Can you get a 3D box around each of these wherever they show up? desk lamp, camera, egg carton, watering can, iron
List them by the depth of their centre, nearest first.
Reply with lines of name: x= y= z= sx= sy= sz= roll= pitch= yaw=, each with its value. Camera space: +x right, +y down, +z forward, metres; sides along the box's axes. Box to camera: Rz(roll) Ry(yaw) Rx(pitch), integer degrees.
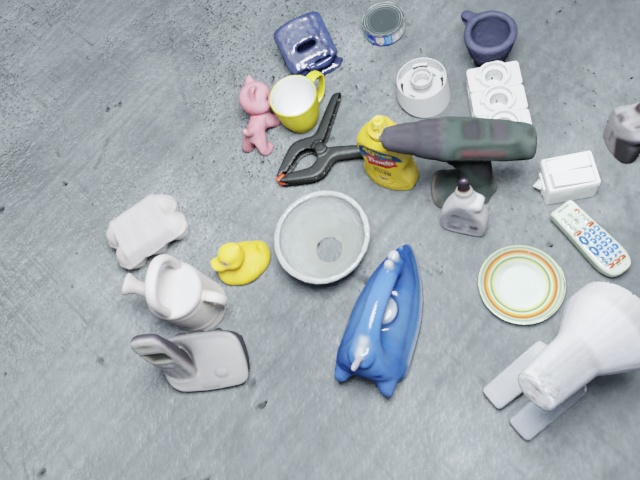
desk lamp: x=0.332 y=0.169 z=0.771 sx=0.203 sy=0.214 sz=0.117 roll=-40 pitch=66 yaw=-3
iron: x=0.097 y=0.102 z=0.893 sx=0.118 sy=0.142 sz=0.258 roll=13 pitch=73 yaw=18
camera: x=0.551 y=-0.165 z=0.906 sx=0.143 sy=0.101 sz=0.136 roll=-18 pitch=66 yaw=7
watering can: x=-0.244 y=0.089 z=0.952 sx=0.172 sy=0.194 sz=0.101 roll=-16 pitch=67 yaw=8
egg carton: x=-0.325 y=-0.017 z=1.080 sx=0.150 sy=0.069 sz=0.107 roll=-36 pitch=66 yaw=-1

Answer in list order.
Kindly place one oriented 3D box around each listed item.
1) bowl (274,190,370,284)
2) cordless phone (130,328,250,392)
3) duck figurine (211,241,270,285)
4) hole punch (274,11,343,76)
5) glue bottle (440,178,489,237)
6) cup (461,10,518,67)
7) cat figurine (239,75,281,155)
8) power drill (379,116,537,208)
bowl: x=0.009 y=0.004 z=0.988 sx=0.167 sy=0.075 sz=0.167 roll=-5 pitch=69 yaw=12
cordless phone: x=-0.203 y=0.182 z=0.911 sx=0.147 sy=0.185 sz=0.094 roll=-12 pitch=67 yaw=9
duck figurine: x=-0.143 y=0.030 z=1.009 sx=0.104 sy=0.086 sz=0.077 roll=-27 pitch=66 yaw=2
hole punch: x=-0.023 y=-0.380 z=1.133 sx=0.108 sy=0.091 sz=0.101 roll=-27 pitch=66 yaw=3
glue bottle: x=0.228 y=-0.056 z=0.904 sx=0.078 sy=0.173 sz=0.037 roll=15 pitch=74 yaw=19
cup: x=0.299 y=-0.359 z=1.045 sx=0.092 sy=0.095 sz=0.117 roll=-39 pitch=66 yaw=-3
cat figurine: x=-0.124 y=-0.244 z=1.091 sx=0.067 sy=0.118 sz=0.128 roll=7 pitch=72 yaw=16
power drill: x=0.219 y=-0.126 z=0.913 sx=0.229 sy=0.209 sz=0.075 roll=-5 pitch=69 yaw=12
